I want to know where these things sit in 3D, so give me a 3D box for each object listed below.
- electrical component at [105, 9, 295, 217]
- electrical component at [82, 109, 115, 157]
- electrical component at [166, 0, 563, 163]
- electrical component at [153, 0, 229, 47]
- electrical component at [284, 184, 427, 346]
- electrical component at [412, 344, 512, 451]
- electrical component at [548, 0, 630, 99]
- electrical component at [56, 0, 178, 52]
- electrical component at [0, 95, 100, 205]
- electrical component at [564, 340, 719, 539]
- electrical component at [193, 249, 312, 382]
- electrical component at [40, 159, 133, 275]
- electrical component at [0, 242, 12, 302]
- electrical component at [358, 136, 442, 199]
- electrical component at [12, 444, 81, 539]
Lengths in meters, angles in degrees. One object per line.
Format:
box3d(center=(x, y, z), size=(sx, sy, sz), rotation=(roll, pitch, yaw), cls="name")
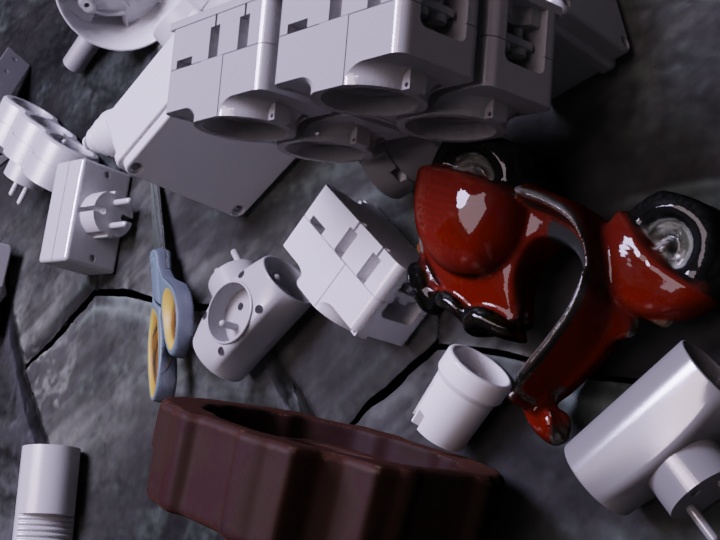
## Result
box3d(center=(-0.096, -0.102, 0.727), size=(0.109, 0.109, 0.056), rotation=(-44, 49, 22), cls="electrical component")
box3d(center=(-0.196, -0.109, 0.865), size=(0.078, 0.040, 0.040), rotation=(-9, 71, 41), cls="electrical component")
box3d(center=(-0.005, -0.101, 0.551), size=(0.186, 0.105, 0.060), rotation=(-3, 80, 48), cls="electrical component")
box3d(center=(-0.085, -0.188, 0.784), size=(0.073, 0.052, 0.138), rotation=(49, 124, -3), cls="electrical component")
box3d(center=(0.000, 0.000, 0.647), size=(0.055, 0.050, 0.089), rotation=(-54, 48, 15), cls="electrical component")
box3d(center=(0.054, 0.070, 0.584), size=(0.040, 0.040, 0.046), rotation=(47, 114, 40), cls="electrical component")
box3d(center=(0.096, -0.160, 0.595), size=(0.057, 0.078, 0.113), rotation=(-28, 59, 36), cls="electrical component")
box3d(center=(-0.200, -0.236, 0.874), size=(0.099, 0.099, 0.064), rotation=(-45, 45, 22), cls="electrical component")
box3d(center=(-0.283, -0.092, 0.929), size=(0.138, 0.052, 0.073), rotation=(38, 102, 42), cls="electrical component")
box3d(center=(0.146, 0.086, 0.492), size=(0.077, 0.044, 0.079), rotation=(-47, 52, 20), cls="electrical component")
box3d(center=(-0.077, 0.020, 0.714), size=(0.077, 0.044, 0.079), rotation=(-47, 50, 20), cls="electrical component")
box3d(center=(-0.205, -0.042, 0.847), size=(0.076, 0.047, 0.083), rotation=(-4, 74, 41), cls="electrical component")
box3d(center=(-0.357, 0.010, 0.932), size=(0.048, 0.100, 0.099), rotation=(-3, 74, 55), cls="electrical component")
box3d(center=(0.030, -0.077, 0.644), size=(0.047, 0.055, 0.055), rotation=(-26, 60, 29), cls="electrical component")
box3d(center=(-0.235, 0.174, 0.806), size=(0.043, 0.043, 0.081), rotation=(-14, 68, 38), cls="electrical component")
